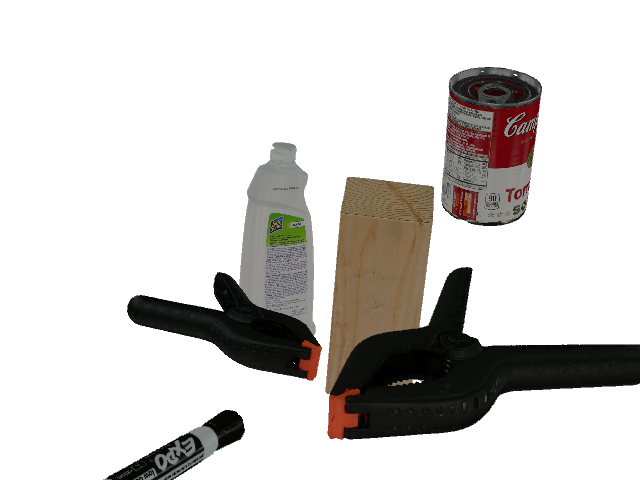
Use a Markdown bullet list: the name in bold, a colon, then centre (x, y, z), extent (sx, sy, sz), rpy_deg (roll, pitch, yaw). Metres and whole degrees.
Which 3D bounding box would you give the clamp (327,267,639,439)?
- **clamp**: centre (0.081, 0.072, 0.673), extent (0.209, 0.036, 0.165), rpy_deg (-14, 27, -31)

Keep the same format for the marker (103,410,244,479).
- **marker**: centre (-0.079, 0.116, 0.560), extent (0.020, 0.020, 0.120), rpy_deg (0, 12, 32)

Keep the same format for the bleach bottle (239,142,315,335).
- **bleach bottle**: centre (-0.048, 0.003, 1.327), extent (0.102, 0.251, 0.068), rpy_deg (-8, 23, -34)

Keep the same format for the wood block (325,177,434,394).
- **wood block**: centre (0.059, 0.051, 1.081), extent (0.090, 0.206, 0.090), rpy_deg (7, 26, 4)

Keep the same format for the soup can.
- **soup can**: centre (0.127, -0.070, 0.805), extent (0.068, 0.102, 0.068), rpy_deg (0, 31, 0)

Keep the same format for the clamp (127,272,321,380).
- **clamp**: centre (-0.065, 0.069, 0.909), extent (0.172, 0.039, 0.120), rpy_deg (21, 28, 24)
